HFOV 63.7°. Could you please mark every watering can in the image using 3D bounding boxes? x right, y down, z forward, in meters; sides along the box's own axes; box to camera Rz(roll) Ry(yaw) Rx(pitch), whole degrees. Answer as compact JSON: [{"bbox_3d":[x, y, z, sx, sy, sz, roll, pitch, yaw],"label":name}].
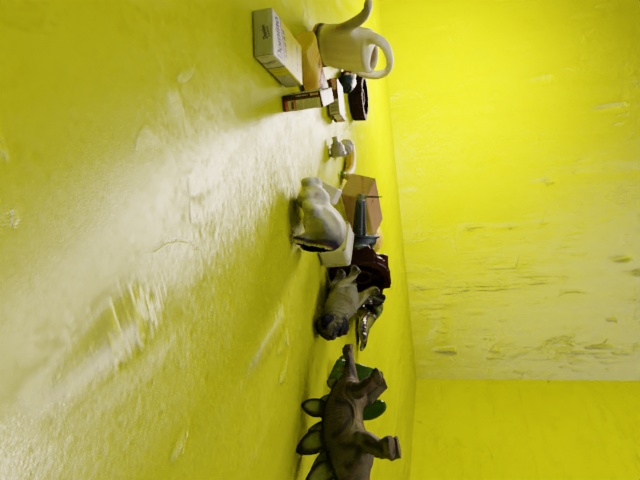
[{"bbox_3d":[0.077,-0.526,1.351,0.343,0.225,0.105,44,63,-69],"label":"watering can"}]

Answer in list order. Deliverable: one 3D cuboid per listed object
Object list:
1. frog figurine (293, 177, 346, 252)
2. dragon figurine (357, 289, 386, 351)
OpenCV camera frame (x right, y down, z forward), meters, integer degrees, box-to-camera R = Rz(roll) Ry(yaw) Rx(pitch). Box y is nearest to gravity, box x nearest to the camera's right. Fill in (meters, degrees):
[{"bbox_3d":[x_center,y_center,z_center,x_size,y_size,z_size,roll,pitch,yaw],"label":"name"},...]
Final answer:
[{"bbox_3d":[0.003,-0.057,1.134,0.136,0.122,0.161,25,72,-52],"label":"frog figurine"},{"bbox_3d":[0.155,0.259,1.686,0.420,0.122,0.237,-71,161,-54],"label":"dragon figurine"}]
